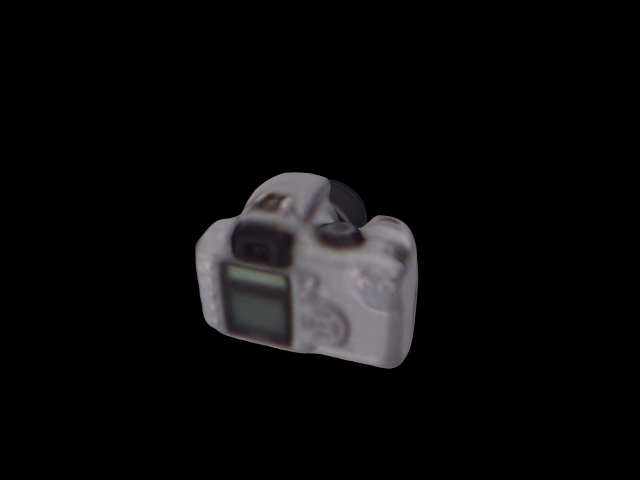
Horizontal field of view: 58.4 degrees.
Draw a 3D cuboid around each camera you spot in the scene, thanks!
[{"bbox_3d":[0.004,0.001,0.400,0.143,0.101,0.137,9,30,17],"label":"camera"}]
